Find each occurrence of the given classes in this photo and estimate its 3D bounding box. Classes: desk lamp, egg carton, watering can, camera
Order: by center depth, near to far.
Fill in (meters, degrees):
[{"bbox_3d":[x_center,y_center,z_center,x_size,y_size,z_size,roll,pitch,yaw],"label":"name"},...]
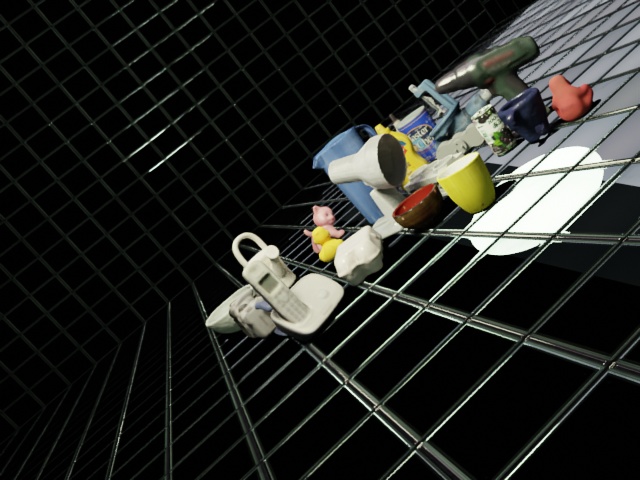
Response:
[{"bbox_3d":[0.087,0.031,1.220,0.107,0.069,0.150,-36,11,15],"label":"egg carton"},{"bbox_3d":[0.128,-0.119,1.311,0.202,0.214,0.118,-28,16,45],"label":"desk lamp"},{"bbox_3d":[-0.142,0.157,1.382,0.137,0.101,0.143,-44,12,-22],"label":"camera"},{"bbox_3d":[-0.158,0.060,1.583,0.172,0.194,0.101,-31,13,35],"label":"watering can"}]

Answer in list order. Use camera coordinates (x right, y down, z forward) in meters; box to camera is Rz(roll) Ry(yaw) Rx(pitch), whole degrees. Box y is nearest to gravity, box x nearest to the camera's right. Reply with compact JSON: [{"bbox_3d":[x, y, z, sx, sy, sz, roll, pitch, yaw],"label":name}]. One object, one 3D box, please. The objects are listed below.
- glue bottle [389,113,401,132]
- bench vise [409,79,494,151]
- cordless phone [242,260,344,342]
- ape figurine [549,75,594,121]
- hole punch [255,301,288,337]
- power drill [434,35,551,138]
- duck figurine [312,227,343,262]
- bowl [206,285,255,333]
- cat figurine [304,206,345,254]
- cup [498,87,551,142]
[{"bbox_3d":[0.270,-0.322,1.774,0.078,0.173,0.037,-43,12,-20],"label":"glue bottle"},{"bbox_3d":[0.352,-0.357,1.524,0.207,0.220,0.121,-35,12,22],"label":"bench vise"},{"bbox_3d":[-0.054,0.094,1.123,0.094,0.185,0.148,-26,17,49],"label":"cordless phone"},{"bbox_3d":[0.485,-0.285,1.125,0.076,0.092,0.077,-47,13,-34],"label":"ape figurine"},{"bbox_3d":[-0.076,0.145,1.241,0.101,0.091,0.108,-43,12,-20],"label":"hole punch"},{"bbox_3d":[0.405,-0.335,1.287,0.229,0.208,0.076,-34,12,24],"label":"power drill"},{"bbox_3d":[0.014,0.005,1.524,0.077,0.086,0.104,-37,11,9],"label":"duck figurine"},{"bbox_3d":[-0.223,0.199,1.551,0.167,0.075,0.167,-37,11,9],"label":"bowl"},{"bbox_3d":[0.005,-0.042,1.662,0.128,0.118,0.067,-45,13,-28],"label":"cat figurine"},{"bbox_3d":[0.419,-0.241,1.160,0.091,0.095,0.118,-28,16,46],"label":"cup"}]
